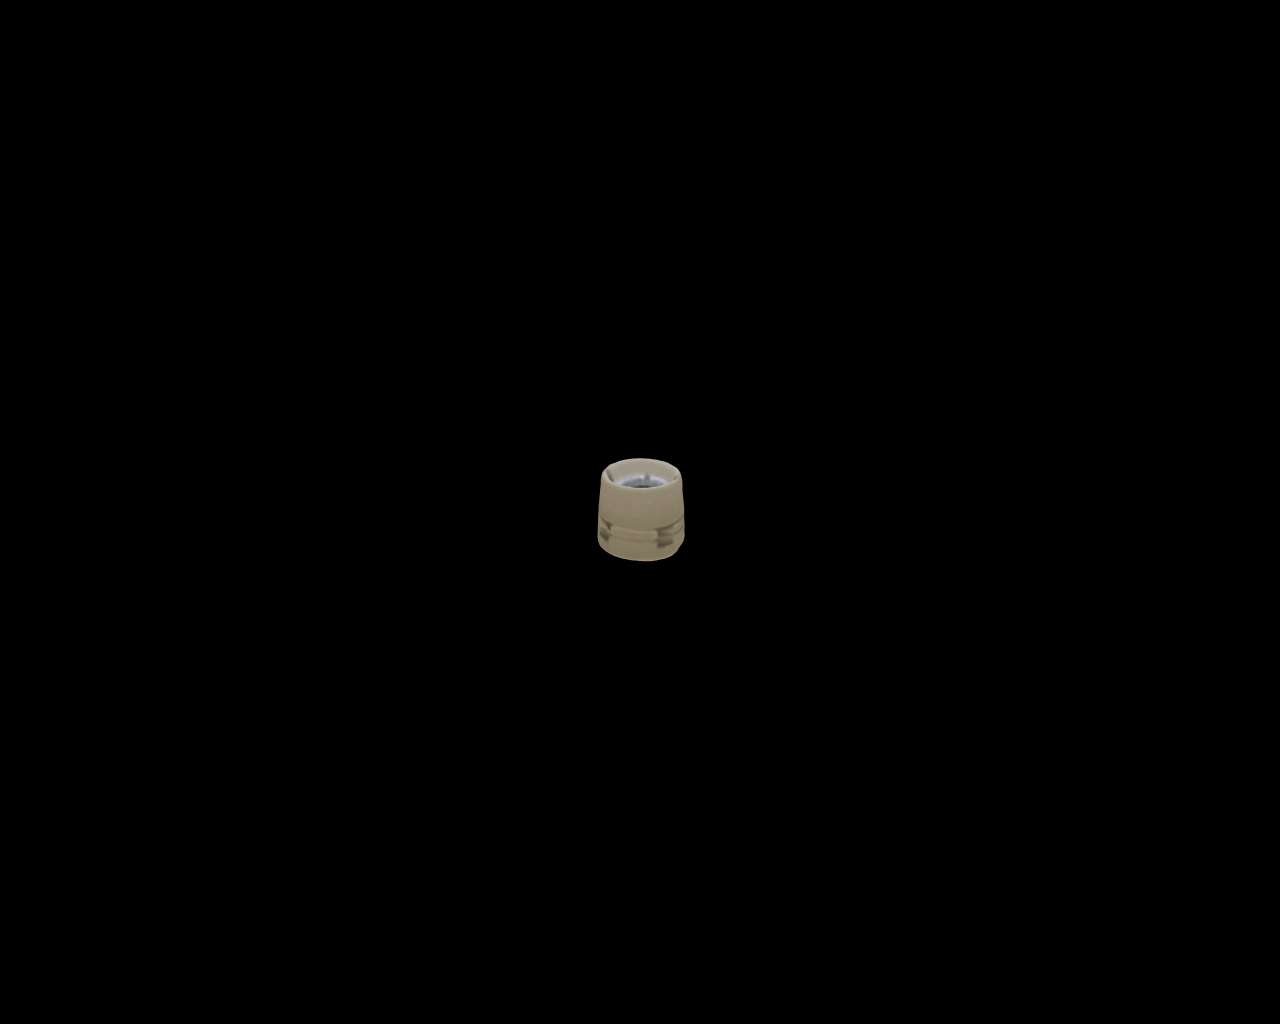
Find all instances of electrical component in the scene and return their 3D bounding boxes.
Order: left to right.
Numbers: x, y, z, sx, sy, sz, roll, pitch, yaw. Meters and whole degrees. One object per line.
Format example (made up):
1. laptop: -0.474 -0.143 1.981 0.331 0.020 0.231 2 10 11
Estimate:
1. electrical component: 0.001 -0.003 0.650 0.055 0.047 0.055 0 25 0
